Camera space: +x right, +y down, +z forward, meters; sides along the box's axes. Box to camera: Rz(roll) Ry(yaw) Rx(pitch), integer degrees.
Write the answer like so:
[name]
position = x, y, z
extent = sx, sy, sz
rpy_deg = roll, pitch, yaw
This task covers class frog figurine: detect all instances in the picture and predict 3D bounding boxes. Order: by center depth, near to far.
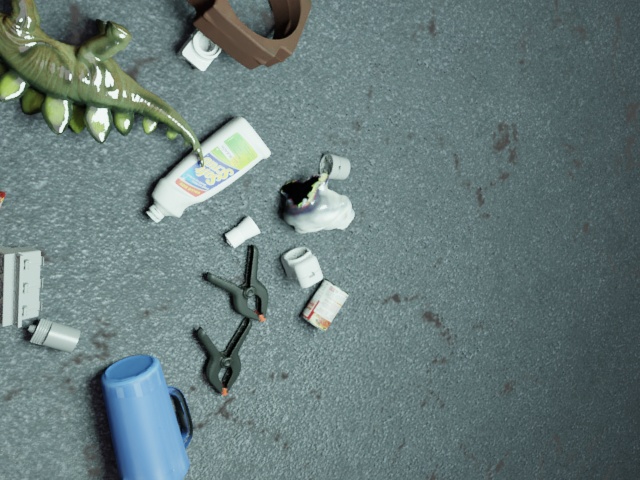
[frog figurine]
position = 0.003, -0.055, 1.094
extent = 0.136, 0.126, 0.157
rpy_deg = -29, 130, 17
